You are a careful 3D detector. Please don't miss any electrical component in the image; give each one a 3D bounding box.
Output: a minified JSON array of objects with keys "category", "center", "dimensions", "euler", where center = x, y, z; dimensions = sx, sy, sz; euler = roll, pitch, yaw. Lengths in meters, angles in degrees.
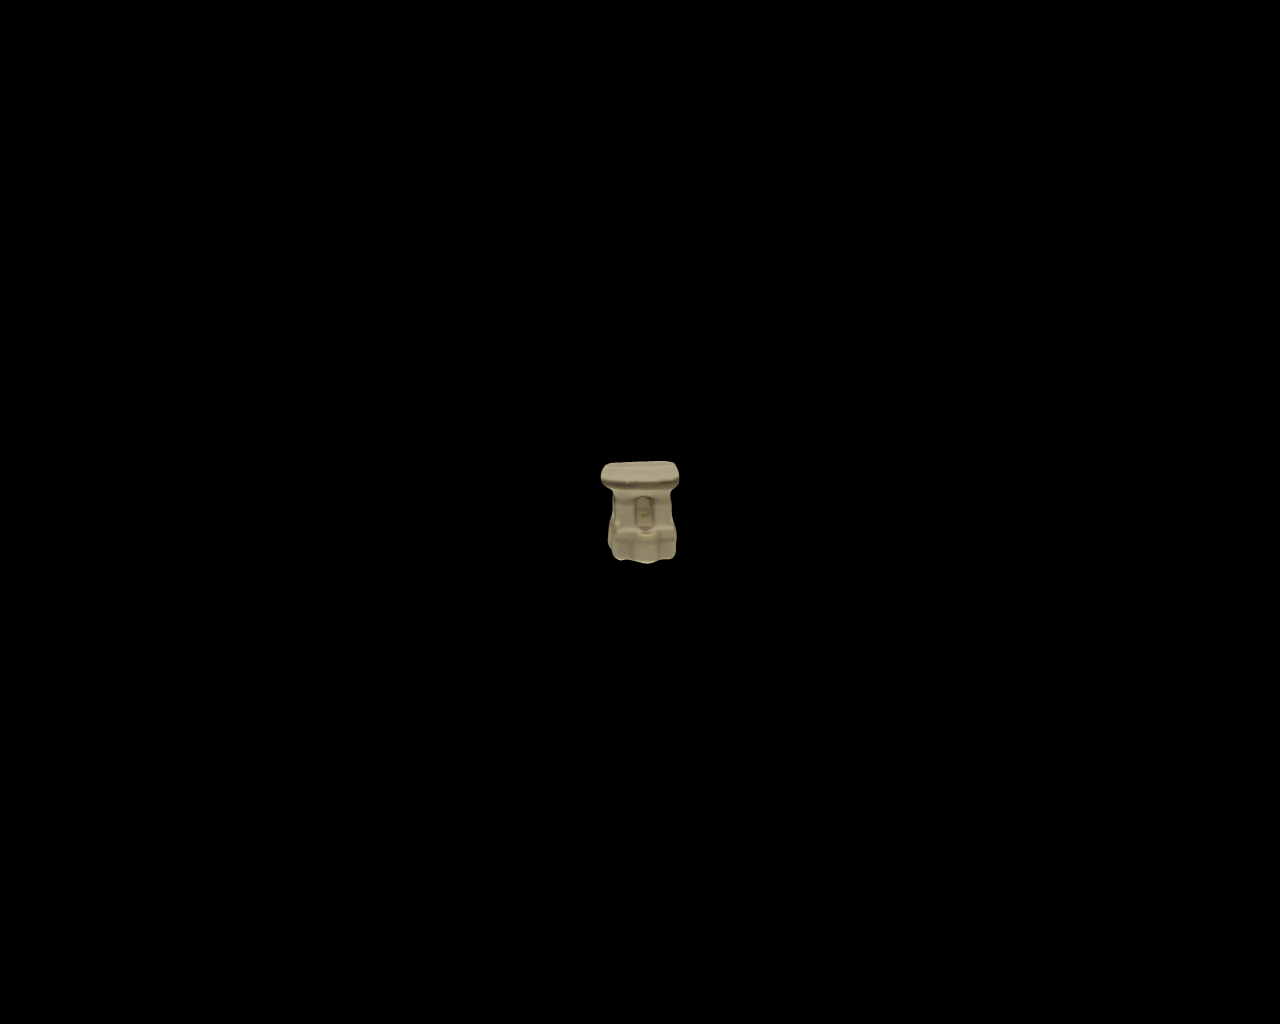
[{"category":"electrical component","center":[0.001,-0.003,0.650],"dimensions":[0.048,0.055,0.066],"euler":[-1,9,-7]}]
